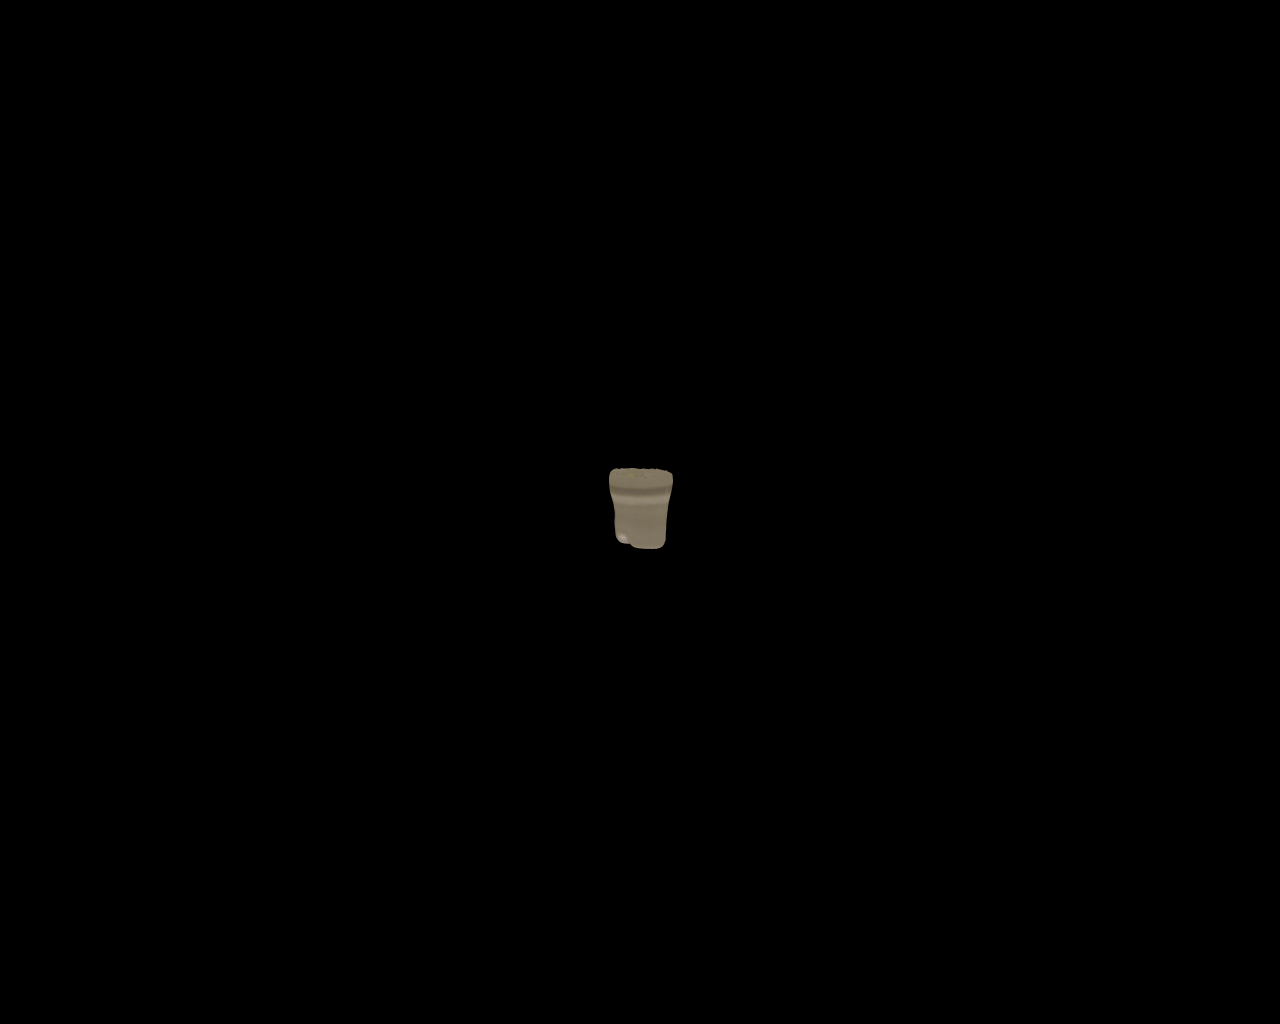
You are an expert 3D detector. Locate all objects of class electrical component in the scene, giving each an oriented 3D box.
[{"bbox_3d":[0.001,-0.003,0.650,0.040,0.046,0.040,0,9,0],"label":"electrical component"}]
